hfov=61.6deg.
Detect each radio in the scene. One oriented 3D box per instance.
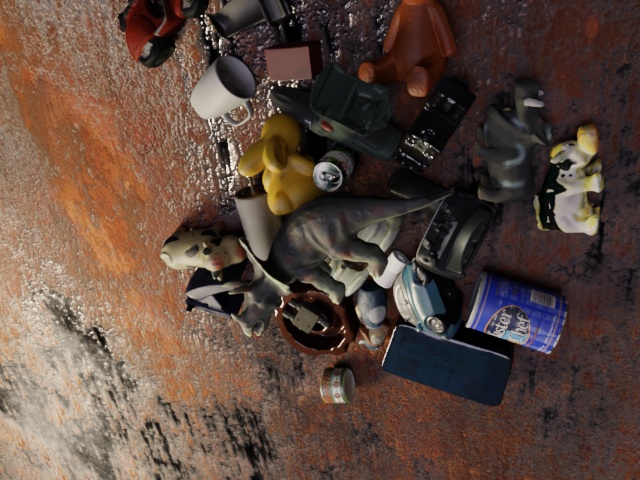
[{"bbox_3d":[0.243,0.217,1.020,0.230,0.073,0.131,15,121,12],"label":"radio"}]

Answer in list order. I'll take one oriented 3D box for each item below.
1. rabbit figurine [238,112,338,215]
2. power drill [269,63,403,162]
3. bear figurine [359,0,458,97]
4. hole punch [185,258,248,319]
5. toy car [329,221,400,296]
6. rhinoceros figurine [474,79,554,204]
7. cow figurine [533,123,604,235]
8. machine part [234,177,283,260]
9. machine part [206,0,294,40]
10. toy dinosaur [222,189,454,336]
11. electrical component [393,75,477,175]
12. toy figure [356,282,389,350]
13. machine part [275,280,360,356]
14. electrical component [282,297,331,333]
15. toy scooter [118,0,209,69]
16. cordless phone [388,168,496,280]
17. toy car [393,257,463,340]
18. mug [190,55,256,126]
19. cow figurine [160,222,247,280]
[{"bbox_3d":[-0.065,-0.132,0.921,0.122,0.162,0.173,-3,99,37],"label":"rabbit figurine"},{"bbox_3d":[0.022,-0.194,0.814,0.232,0.207,0.086,26,85,-2],"label":"power drill"},{"bbox_3d":[0.129,-0.313,0.741,0.120,0.132,0.195,20,131,32],"label":"bear figurine"},{"bbox_3d":[-0.209,0.087,1.100,0.116,0.142,0.092,13,124,-1],"label":"hole punch"},{"bbox_3d":[0.076,0.020,0.987,0.073,0.056,0.201,33,125,3],"label":"toy car"},{"bbox_3d":[0.288,-0.141,0.802,0.112,0.073,0.190,6,120,20],"label":"rhinoceros figurine"},{"bbox_3d":[0.371,-0.090,0.804,0.098,0.068,0.167,2,117,28],"label":"cow figurine"},{"bbox_3d":[-0.107,-0.017,1.030,0.079,0.079,0.242,-2,117,23],"label":"machine part"},{"bbox_3d":[-0.114,-0.366,0.864,0.139,0.039,0.084,-14,116,26],"label":"machine part"},{"bbox_3d":[0.002,-0.002,0.868,0.192,0.131,0.405,27,123,-31],"label":"toy dinosaur"},{"bbox_3d":[0.172,-0.174,0.796,0.058,0.134,0.115,33,167,0],"label":"electrical component"},{"bbox_3d":[0.103,0.156,1.048,0.064,0.058,0.154,-1,116,12],"label":"toy figure"},{"bbox_3d":[-0.005,0.157,1.098,0.180,0.056,0.179,10,122,17],"label":"machine part"},{"bbox_3d":[-0.026,0.153,1.055,0.094,0.021,0.063,30,127,3],"label":"electrical component"},{"bbox_3d":[-0.280,-0.388,0.897,0.184,0.075,0.135,-37,100,30],"label":"toy scooter"},{"bbox_3d":[0.181,-0.031,0.888,0.184,0.088,0.146,28,97,16],"label":"cordless phone"},{"bbox_3d":[0.183,0.100,0.959,0.103,0.109,0.161,-18,105,36],"label":"toy car"},{"bbox_3d":[-0.167,-0.247,0.932,0.107,0.081,0.109,-21,115,42],"label":"mug"},{"bbox_3d":[-0.233,0.021,1.072,0.195,0.127,0.085,-3,119,26],"label":"cow figurine"}]
